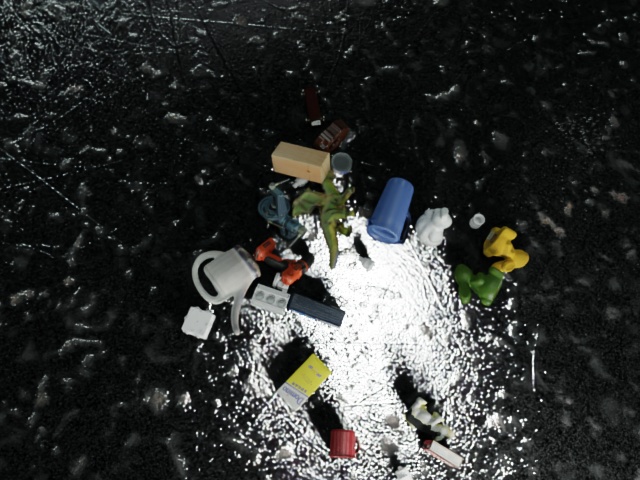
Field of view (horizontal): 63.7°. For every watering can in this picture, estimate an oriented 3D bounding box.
[{"bbox_3d":[-0.306,0.153,1.814,0.226,0.102,0.353,-35,61,-14],"label":"watering can"}]

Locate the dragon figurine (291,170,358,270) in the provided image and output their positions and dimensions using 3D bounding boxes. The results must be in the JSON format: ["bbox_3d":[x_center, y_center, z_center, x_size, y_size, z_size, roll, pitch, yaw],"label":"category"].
[{"bbox_3d":[0.006,-0.099,1.970,0.243,0.120,0.418,11,65,19],"label":"dragon figurine"}]

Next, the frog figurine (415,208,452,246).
[{"bbox_3d":[0.427,-0.053,1.933,0.123,0.157,0.140,3,70,-1],"label":"frog figurine"}]
